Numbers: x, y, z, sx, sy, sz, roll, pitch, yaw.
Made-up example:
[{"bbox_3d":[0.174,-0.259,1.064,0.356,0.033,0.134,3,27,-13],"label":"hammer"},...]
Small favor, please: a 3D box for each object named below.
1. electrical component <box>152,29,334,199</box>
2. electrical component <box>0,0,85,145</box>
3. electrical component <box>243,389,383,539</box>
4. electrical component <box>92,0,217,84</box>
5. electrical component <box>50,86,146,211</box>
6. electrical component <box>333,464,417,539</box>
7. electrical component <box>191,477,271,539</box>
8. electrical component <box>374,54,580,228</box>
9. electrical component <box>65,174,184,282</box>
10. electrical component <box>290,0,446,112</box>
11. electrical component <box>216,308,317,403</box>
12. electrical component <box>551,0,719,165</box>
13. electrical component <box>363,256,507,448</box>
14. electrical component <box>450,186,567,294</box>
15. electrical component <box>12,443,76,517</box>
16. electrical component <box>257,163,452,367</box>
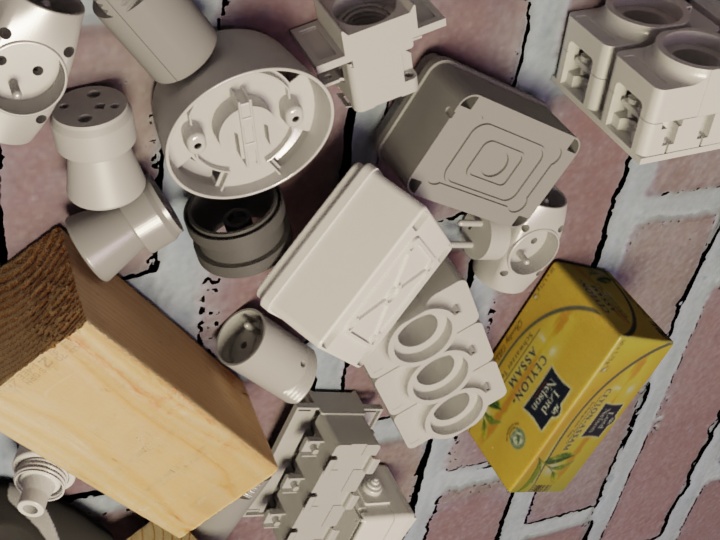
[{"bbox_3d":[-0.067,-0.085,0.609,0.099,0.064,0.099,-16,134,-17],"label":"electrical component"},{"bbox_3d":[-0.188,-0.109,0.534,0.079,0.044,0.077,11,121,-36],"label":"electrical component"},{"bbox_3d":[-0.034,0.160,0.848,0.079,0.063,0.121,6,125,-33],"label":"electrical component"},{"bbox_3d":[-0.114,-0.138,0.551,0.043,0.043,0.081,-36,137,4],"label":"electrical component"},{"bbox_3d":[-0.145,-0.067,0.595,0.045,0.045,0.055,-16,134,-16],"label":"electrical component"},{"bbox_3d":[0.004,0.210,0.916,0.061,0.061,0.096,4,126,-32],"label":"electrical component"},{"bbox_3d":[-0.100,0.167,0.831,0.043,0.043,0.081,17,119,-39],"label":"electrical component"},{"bbox_3d":[0.075,-0.083,0.698,0.113,0.057,0.078,15,119,-38],"label":"electrical component"},{"bbox_3d":[-0.139,-0.026,0.636,0.055,0.045,0.045,-31,137,-2],"label":"electrical component"},{"bbox_3d":[0.006,-0.131,0.628,0.081,0.042,0.063,-22,139,-10],"label":"electrical component"},{"bbox_3d":[-0.060,0.064,0.762,0.043,0.043,0.081,-41,136,9],"label":"electrical component"},{"bbox_3d":[0.238,-0.138,0.707,0.186,0.105,0.060,-12,133,-20],"label":"electrical component"},{"bbox_3d":[0.047,0.060,0.806,0.089,0.061,0.150,-29,137,-3],"label":"electrical component"},{"bbox_3d":[0.100,-0.025,0.773,0.079,0.044,0.077,0,128,-30],"label":"electrical component"},{"bbox_3d":[-0.212,0.135,0.720,0.048,0.062,0.048,2,131,3],"label":"electrical component"},{"bbox_3d":[0.000,0.000,0.687,0.108,0.056,0.109,-52,162,-1],"label":"electrical component"}]
